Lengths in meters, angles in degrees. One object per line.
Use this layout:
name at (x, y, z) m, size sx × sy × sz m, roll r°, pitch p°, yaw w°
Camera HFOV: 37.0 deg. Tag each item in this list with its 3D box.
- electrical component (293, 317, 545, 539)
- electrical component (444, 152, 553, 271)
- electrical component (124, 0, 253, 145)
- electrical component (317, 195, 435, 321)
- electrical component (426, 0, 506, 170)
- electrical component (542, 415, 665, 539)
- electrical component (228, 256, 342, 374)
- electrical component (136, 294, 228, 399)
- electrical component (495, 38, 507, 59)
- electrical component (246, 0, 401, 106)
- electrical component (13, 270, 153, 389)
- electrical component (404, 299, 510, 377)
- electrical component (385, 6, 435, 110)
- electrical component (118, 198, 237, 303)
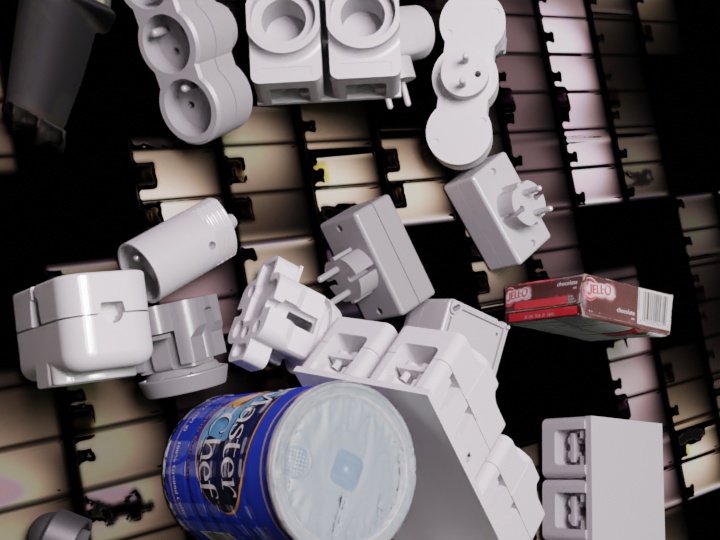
electrical component at (0.047, 0.117, 0.731) m, size 0.060 × 0.105 × 0.186 m, roll -53°, pitch 133°, yaw -33°
electrical component at (0.125, -0.051, 0.874) m, size 0.047 × 0.076 × 0.083 m, roll -39°, pitch 104°, yaw -34°
electrical component at (-0.108, -0.161, 0.731) m, size 0.074 × 0.052 × 0.138 m, roll -37°, pitch 115°, yaw -52°
electrical component at (0.000, 0.000, 0.791) m, size 0.076 × 0.047 × 0.083 m, roll -32°, pitch 100°, yaw -36°
electrical component at (0.083, -0.151, 0.845) m, size 0.052 × 0.074 × 0.138 m, roll 7°, pitch 89°, yaw 8°
electrical component at (0.198, 0.200, 0.888) m, size 0.089 × 0.062 × 0.150 m, roll 11°, pitch 75°, yaw -35°
electrical component at (-0.050, 0.038, 0.742) m, size 0.057 × 0.058 × 0.078 m, roll 29°, pitch 65°, yaw -26°
electrical component at (-0.116, 0.049, 0.686) m, size 0.078 × 0.058 × 0.057 m, roll -12°, pitch 90°, yaw -72°
electrical component at (0.098, -0.207, 0.905) m, size 0.043 × 0.043 × 0.062 m, roll -13°, pitch 87°, yaw -37°
electrical component at (-0.028, -0.219, 0.773) m, size 0.105 × 0.060 × 0.186 m, roll -3°, pitch 81°, yaw 0°
electrical component at (-0.164, 0.037, 0.634) m, size 0.054 × 0.095 × 0.059 m, roll -4°, pitch 84°, yaw -37°
electrical component at (0.062, 0.075, 0.817) m, size 0.062 × 0.061 × 0.096 m, roll 25°, pitch 75°, yaw -30°
electrical component at (0.020, -0.164, 0.839) m, size 0.077 × 0.044 × 0.079 m, roll -15°, pitch 90°, yaw -37°
electrical component at (-0.115, -0.016, 0.713) m, size 0.081 × 0.043 × 0.043 m, roll -34°, pitch 101°, yaw -36°
